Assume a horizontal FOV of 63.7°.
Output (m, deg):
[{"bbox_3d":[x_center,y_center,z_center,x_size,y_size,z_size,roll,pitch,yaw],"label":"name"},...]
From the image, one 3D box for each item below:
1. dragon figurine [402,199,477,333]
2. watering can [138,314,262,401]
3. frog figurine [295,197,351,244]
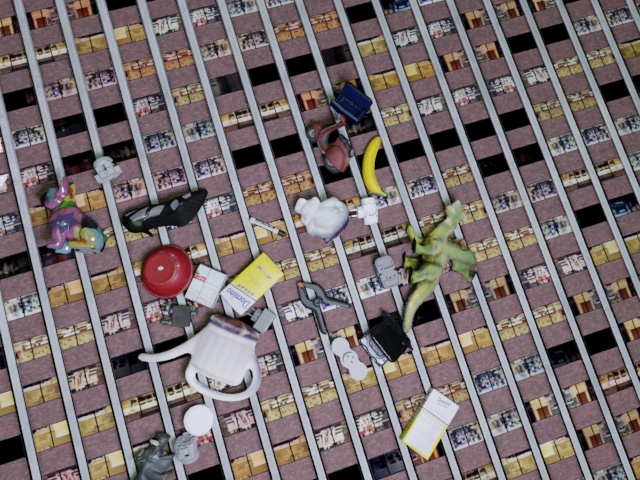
[{"bbox_3d":[0.371,0.079,1.560,0.243,0.122,0.411,6,88,-11],"label":"dragon figurine"},{"bbox_3d":[-0.318,0.315,1.461,0.347,0.103,0.226,23,79,0],"label":"watering can"},{"bbox_3d":[0.005,-0.078,1.547,0.159,0.124,0.136,40,100,-9],"label":"frog figurine"}]
